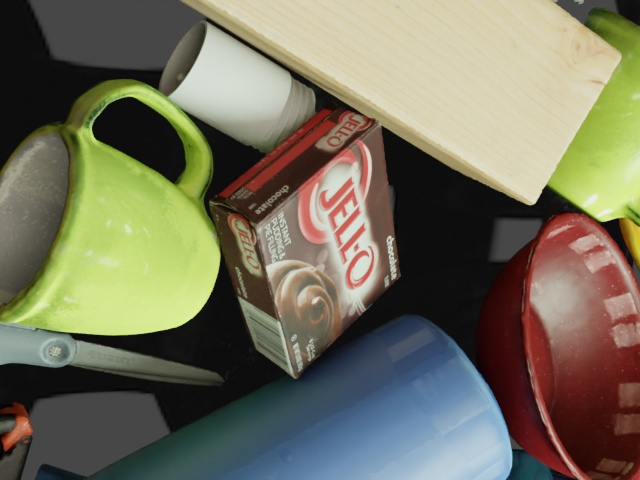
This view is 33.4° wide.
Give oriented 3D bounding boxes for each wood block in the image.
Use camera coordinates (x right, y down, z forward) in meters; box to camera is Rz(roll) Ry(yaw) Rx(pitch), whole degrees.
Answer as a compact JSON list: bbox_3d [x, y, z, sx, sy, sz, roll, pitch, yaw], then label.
[{"bbox_3d":[0.033,-0.110,0.526,0.205,0.090,0.091,28,95,-27],"label":"wood block"}]

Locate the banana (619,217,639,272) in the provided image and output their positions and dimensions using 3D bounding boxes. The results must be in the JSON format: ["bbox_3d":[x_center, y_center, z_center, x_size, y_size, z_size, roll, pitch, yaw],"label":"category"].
[{"bbox_3d":[0.230,0.044,0.669,0.037,0.069,0.197,-22,111,18],"label":"banana"}]

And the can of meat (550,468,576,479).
[{"bbox_3d":[0.157,0.193,0.657,0.057,0.084,0.102,32,70,-48],"label":"can of meat"}]

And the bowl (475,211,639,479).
[{"bbox_3d":[0.137,0.067,0.618,0.161,0.055,0.162,19,64,-46],"label":"bowl"}]

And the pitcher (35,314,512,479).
[{"bbox_3d":[-0.017,0.149,0.562,0.242,0.145,0.149,-29,112,-15],"label":"pitcher"}]

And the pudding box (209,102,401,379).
[{"bbox_3d":[-0.004,0.001,0.541,0.090,0.039,0.113,-41,143,-28],"label":"pudding box"}]

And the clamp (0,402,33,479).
[{"bbox_3d":[-0.211,0.153,0.539,0.171,0.039,0.120,-31,116,-10],"label":"clamp"}]

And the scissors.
[{"bbox_3d":[-0.142,0.037,0.543,0.201,0.016,0.096,-1,106,-22],"label":"scissors"}]
